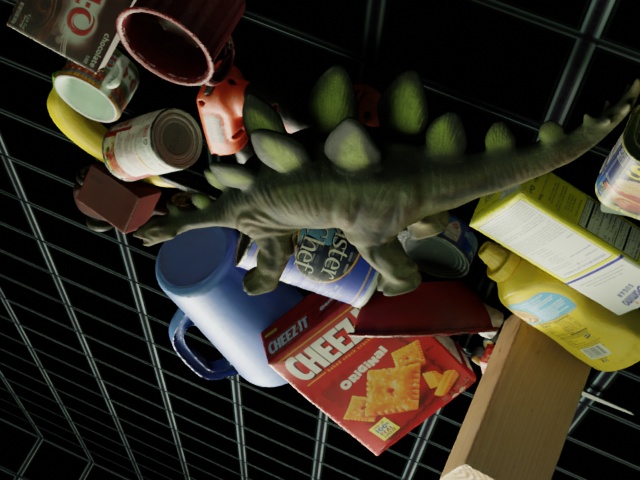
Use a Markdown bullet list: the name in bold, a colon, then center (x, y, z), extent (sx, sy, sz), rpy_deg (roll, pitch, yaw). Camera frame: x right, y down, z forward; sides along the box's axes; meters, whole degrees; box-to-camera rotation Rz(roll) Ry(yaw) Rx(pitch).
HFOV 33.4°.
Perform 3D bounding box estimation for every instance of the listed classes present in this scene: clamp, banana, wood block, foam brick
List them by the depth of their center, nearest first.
- **wood block**: center (0.216, 0.179, 1.142), extent (0.091, 0.206, 0.090), rpy_deg (27, 154, 0)
- **clamp**: center (-0.079, -0.039, 1.216), extent (0.165, 0.036, 0.209), rpy_deg (-4, 141, 44)
- **banana**: center (-0.245, -0.115, 1.238), extent (0.197, 0.037, 0.070), rpy_deg (38, 152, -22)
- **foam brick**: center (-0.239, -0.053, 1.271), extent (0.078, 0.051, 0.053), rpy_deg (35, 112, 14)

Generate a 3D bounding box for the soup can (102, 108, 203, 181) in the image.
- **soup can**: center (-0.183, -0.104, 1.165), extent (0.102, 0.068, 0.068), rpy_deg (-7, 138, 48)

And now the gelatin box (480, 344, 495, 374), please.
- **gelatin box**: center (0.232, 0.164, 1.264), extent (0.073, 0.030, 0.089), rpy_deg (14, 150, 24)

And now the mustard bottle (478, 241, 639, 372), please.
- **mustard bottle**: center (0.238, 0.060, 1.073), extent (0.191, 0.058, 0.096), rpy_deg (33, 153, -13)

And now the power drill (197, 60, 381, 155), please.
- **power drill**: center (-0.019, -0.097, 1.036), extent (0.188, 0.057, 0.184), rpy_deg (16, 148, 16)

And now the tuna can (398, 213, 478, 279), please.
- **tuna can**: center (0.120, 0.003, 1.109), extent (0.086, 0.033, 0.086), rpy_deg (22, 154, 11)

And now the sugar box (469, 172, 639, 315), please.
- **sugar box**: center (0.237, 0.000, 0.983), extent (0.176, 0.048, 0.093), rpy_deg (29, 155, -11)

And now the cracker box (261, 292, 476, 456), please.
- **cracker box**: center (0.061, 0.142, 1.277), extent (0.213, 0.164, 0.072), rpy_deg (44, -165, -31)

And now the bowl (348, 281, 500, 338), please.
- **bowl**: center (0.109, 0.073, 1.139), extent (0.162, 0.055, 0.162), rpy_deg (-2, 177, 0)

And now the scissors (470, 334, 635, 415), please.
- **scissors**: center (0.274, 0.157, 1.267), extent (0.202, 0.016, 0.096), rpy_deg (15, 151, 23)

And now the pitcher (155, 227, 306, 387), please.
- **pitcher**: center (-0.107, 0.081, 1.311), extent (0.145, 0.149, 0.242), rpy_deg (7, 154, 30)

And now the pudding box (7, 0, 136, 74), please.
- **pudding box**: center (-0.208, -0.217, 0.937), extent (0.090, 0.113, 0.039), rpy_deg (29, -166, -2)

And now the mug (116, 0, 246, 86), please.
- **mug**: center (-0.109, -0.186, 0.925), extent (0.093, 0.081, 0.117), rpy_deg (4, 146, 39)

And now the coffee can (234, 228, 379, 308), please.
- **coffee can**: center (-0.007, 0.001, 1.119), extent (0.140, 0.102, 0.103), rpy_deg (19, 156, -11)

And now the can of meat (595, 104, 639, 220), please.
- **can of meat**: center (0.276, -0.052, 0.837), extent (0.102, 0.057, 0.084), rpy_deg (24, 157, 7)

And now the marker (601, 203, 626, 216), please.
- **marker**: center (0.301, -0.023, 0.907), extent (0.121, 0.020, 0.020), rpy_deg (12, 150, 28)
